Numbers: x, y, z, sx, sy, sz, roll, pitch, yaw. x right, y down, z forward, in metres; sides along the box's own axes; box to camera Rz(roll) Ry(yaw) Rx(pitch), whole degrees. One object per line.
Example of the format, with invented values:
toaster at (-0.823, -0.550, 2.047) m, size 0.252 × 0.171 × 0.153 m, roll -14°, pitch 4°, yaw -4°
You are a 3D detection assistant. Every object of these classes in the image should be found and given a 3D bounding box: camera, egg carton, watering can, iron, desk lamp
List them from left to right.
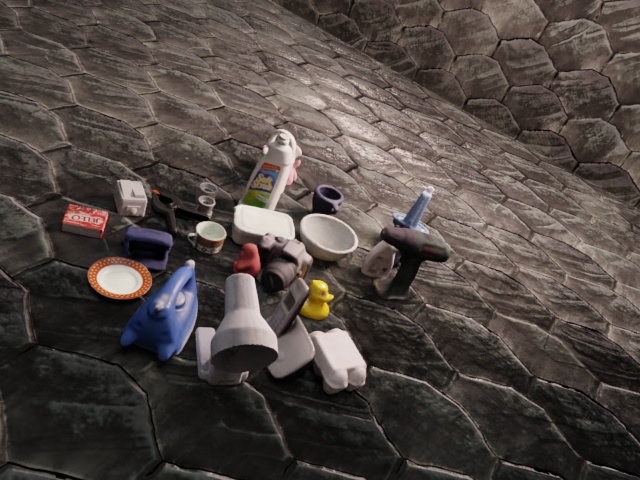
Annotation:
iron at (-0.296, 0.115, 1.153) m, size 0.118 × 0.141 × 0.258 m, roll 22°, pitch 33°, yaw -3°
desk lamp at (-0.163, 0.182, 1.078) m, size 0.118 × 0.213 × 0.203 m, roll 7°, pitch 37°, yaw -24°
watering can at (-0.125, -0.244, 1.712) m, size 0.101 × 0.194 × 0.173 m, roll 25°, pitch 33°, yaw 2°
camera at (-0.101, 0.054, 1.397) m, size 0.143 × 0.101 × 0.137 m, roll 28°, pitch 33°, yaw 6°
egg carton at (0.032, 0.258, 1.228) m, size 0.107 × 0.069 × 0.150 m, roll -2°, pitch 41°, yaw -34°

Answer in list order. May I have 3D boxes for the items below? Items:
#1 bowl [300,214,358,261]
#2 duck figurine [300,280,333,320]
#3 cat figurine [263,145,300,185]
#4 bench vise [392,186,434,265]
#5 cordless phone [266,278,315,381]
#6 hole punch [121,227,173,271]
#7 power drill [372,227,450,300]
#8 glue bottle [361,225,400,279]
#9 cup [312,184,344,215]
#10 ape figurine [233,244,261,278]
bowl at (0.014, 0.006, 1.563) m, size 0.168 × 0.074 × 0.167 m, roll 17°, pitch 34°, yaw -11°
duck figurine at (-0.017, 0.131, 1.359) m, size 0.104 × 0.086 × 0.078 m, roll 28°, pitch 33°, yaw 6°
cat figurine at (-0.122, -0.251, 1.795) m, size 0.128 × 0.117 × 0.067 m, roll 26°, pitch 33°, yaw 2°
bench vise at (0.270, -0.040, 1.657) m, size 0.121 × 0.219 × 0.207 m, roll 21°, pitch 33°, yaw -5°
cordless phone at (-0.056, 0.182, 1.172) m, size 0.094 × 0.185 × 0.147 m, roll -3°, pitch 42°, yaw -35°
hole punch at (-0.390, 0.003, 1.294) m, size 0.109 × 0.091 × 0.101 m, roll 11°, pitch 35°, yaw -20°
power drill at (0.221, 0.059, 1.498) m, size 0.230 × 0.208 × 0.075 m, roll 3°, pitch 39°, yaw -29°
glue bottle at (0.175, 0.029, 1.543) m, size 0.078 × 0.173 × 0.037 m, roll 16°, pitch 34°, yaw -13°
cup at (0.018, -0.094, 1.686) m, size 0.092 × 0.095 × 0.117 m, roll 3°, pitch 39°, yaw -29°
ape figurine at (-0.174, 0.046, 1.372) m, size 0.076 × 0.092 × 0.078 m, roll 34°, pitch 34°, yaw 14°
